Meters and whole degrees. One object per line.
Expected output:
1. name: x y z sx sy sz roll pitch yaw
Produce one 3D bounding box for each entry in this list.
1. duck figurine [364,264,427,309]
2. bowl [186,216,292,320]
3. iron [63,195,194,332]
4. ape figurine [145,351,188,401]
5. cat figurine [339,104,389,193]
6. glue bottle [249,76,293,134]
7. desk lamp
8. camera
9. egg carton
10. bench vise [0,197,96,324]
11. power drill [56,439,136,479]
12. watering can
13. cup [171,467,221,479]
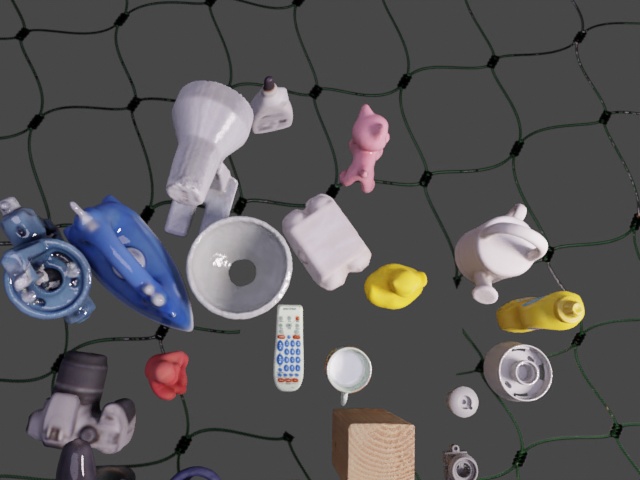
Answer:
1. duck figurine: 0.128 0.074 0.950 0.104 0.086 0.077 -10 80 -7
2. bowl: -0.130 0.048 0.936 0.167 0.074 0.167 1 79 -5
3. iron: -0.291 0.042 0.888 0.119 0.141 0.258 -42 86 -11
4. ape figurine: -0.237 0.207 0.888 0.076 0.092 0.078 37 79 2
5. cat figurine: 0.081 -0.157 0.972 0.067 0.117 0.128 13 79 -3
6. glue bottle: -0.082 -0.226 0.941 0.078 0.173 0.037 -12 81 -7
7. desk lamp: -0.179 -0.113 0.890 0.118 0.213 0.203 13 79 -2
8. camera: -0.354 0.242 0.866 0.143 0.100 0.137 10 79 -3
9. egg carton: 0.009 0.003 0.960 0.107 0.069 0.150 -35 84 -10
10. bench vise: -0.431 0.031 0.837 0.207 0.219 0.121 40 79 3
11. power drill: -0.316 0.380 0.789 0.075 0.208 0.230 0 79 -5
12. watering can: 0.293 0.020 0.920 0.101 0.194 0.173 6 79 -4
13. cup: -0.172 0.387 0.859 0.118 0.095 0.092 30 78 1
